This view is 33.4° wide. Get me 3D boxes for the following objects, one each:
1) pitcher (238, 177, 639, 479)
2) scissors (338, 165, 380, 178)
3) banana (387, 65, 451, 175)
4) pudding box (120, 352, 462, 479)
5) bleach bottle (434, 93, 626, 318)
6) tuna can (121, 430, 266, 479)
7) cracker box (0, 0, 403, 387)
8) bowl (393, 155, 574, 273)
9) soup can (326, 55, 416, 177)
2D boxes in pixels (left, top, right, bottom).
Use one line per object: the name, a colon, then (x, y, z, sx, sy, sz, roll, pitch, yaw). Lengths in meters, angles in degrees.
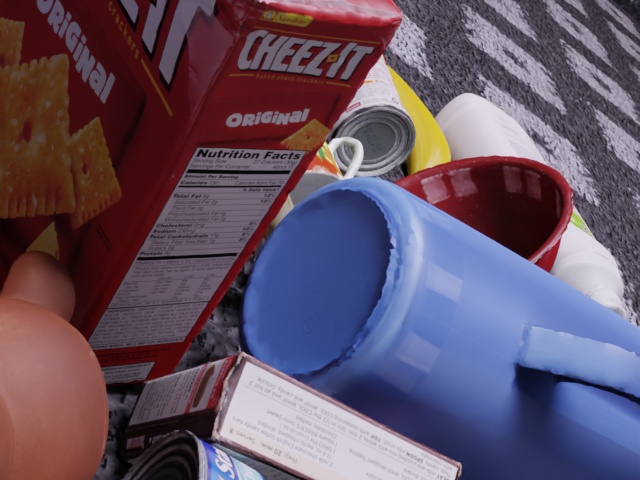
pitcher: (0.087, 0.065, 0.521, 0.242, 0.149, 0.145, 30, 24, -38)
scissors: (0.053, -0.034, 0.802, 0.201, 0.016, 0.096, 26, 3, -1)
banana: (0.064, -0.109, 0.915, 0.069, 0.037, 0.198, 15, 37, -42)
pudding box: (-0.013, 0.090, 0.439, 0.113, 0.090, 0.039, 28, 62, -24)
bleach bottle: (0.173, -0.020, 0.872, 0.102, 0.068, 0.251, 26, 25, -33)
tuna can: (-0.052, 0.110, 0.361, 0.033, 0.086, 0.086, 33, 27, -21)
cracker box: (-0.080, -0.065, 0.439, 0.071, 0.214, 0.164, -4, 51, -40)
bowl: (0.084, 0.012, 0.669, 0.162, 0.162, 0.055, -86, 157, -58)
soup can: (0.030, -0.105, 0.824, 0.068, 0.069, 0.102, 24, 32, -33)
